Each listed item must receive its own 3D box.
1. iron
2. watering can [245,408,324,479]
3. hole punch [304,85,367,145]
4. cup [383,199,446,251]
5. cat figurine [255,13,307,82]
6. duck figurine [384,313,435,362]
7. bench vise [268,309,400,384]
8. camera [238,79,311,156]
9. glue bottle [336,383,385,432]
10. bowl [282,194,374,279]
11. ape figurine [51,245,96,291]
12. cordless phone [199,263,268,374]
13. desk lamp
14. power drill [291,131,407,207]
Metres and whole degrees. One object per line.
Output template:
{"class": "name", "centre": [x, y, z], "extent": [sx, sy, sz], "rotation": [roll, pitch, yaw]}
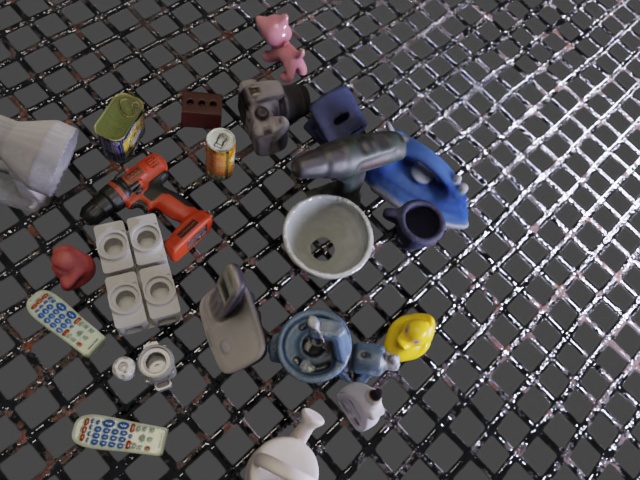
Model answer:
{"class": "iron", "centre": [0.204, -0.126, 1.110], "extent": [0.258, 0.141, 0.119], "rotation": [34, 65, 5]}
{"class": "watering can", "centre": [-0.052, 0.330, 0.831], "extent": [0.101, 0.194, 0.173], "rotation": [9, 65, -7]}
{"class": "hole punch", "centre": [0.037, -0.242, 1.154], "extent": [0.109, 0.091, 0.101], "rotation": [-38, 78, -23]}
{"class": "cup", "centre": [0.166, -0.021, 1.083], "extent": [0.118, 0.095, 0.092], "rotation": [16, 65, -4]}
{"class": "cat figurine", "centre": [-0.077, -0.413, 1.191], "extent": [0.067, 0.117, 0.127], "rotation": [-39, 79, -23]}
{"class": "duck figurine", "centre": [0.167, 0.163, 1.007], "extent": [0.105, 0.086, 0.077], "rotation": [-34, 77, -22]}
{"class": "bench vise", "centre": [0.029, 0.159, 0.908], "extent": [0.208, 0.219, 0.121], "rotation": [-4, 68, -13]}
{"class": "camera", "centre": [-0.083, -0.259, 1.132], "extent": [0.137, 0.100, 0.143], "rotation": [-15, 71, -17]}
{"class": "glue bottle", "centre": [0.072, 0.255, 0.900], "extent": [0.037, 0.173, 0.078], "rotation": [-27, 74, -20]}
{"class": "bowl", "centre": [0.010, 0.004, 1.051], "extent": [0.167, 0.074, 0.167], "rotation": [4, 66, -10]}
{"class": "ape figurine", "centre": [-0.413, 0.040, 0.940], "extent": [0.076, 0.092, 0.078], "rotation": [3, 66, -10]}
{"class": "cordless phone", "centre": [-0.134, 0.124, 0.909], "extent": [0.094, 0.185, 0.147], "rotation": [-20, 72, -18]}
{"class": "desk lamp", "centre": [-0.491, -0.130, 0.931], "extent": [0.203, 0.213, 0.118], "rotation": [15, 65, -4]}
{"class": "power drill", "centre": [0.040, -0.117, 1.036], "extent": [0.230, 0.208, 0.075], "rotation": [-23, 73, -20]}
